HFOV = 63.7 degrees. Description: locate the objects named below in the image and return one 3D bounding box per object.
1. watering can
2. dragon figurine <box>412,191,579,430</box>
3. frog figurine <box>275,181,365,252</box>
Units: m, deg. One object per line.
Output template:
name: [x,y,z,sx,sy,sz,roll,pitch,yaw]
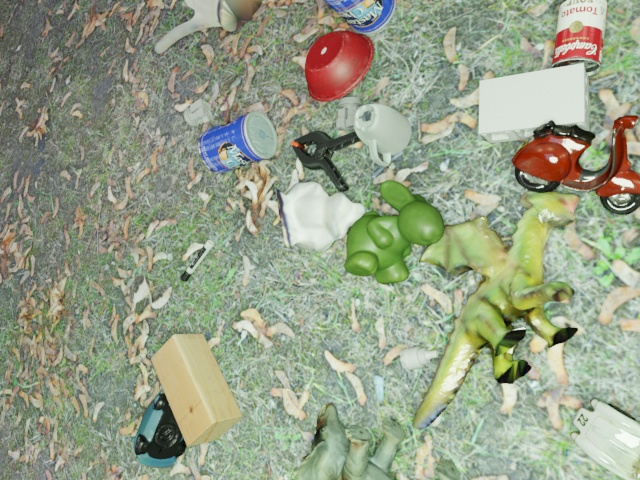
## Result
watering can: [-0.259,-0.564,1.232,0.227,0.103,0.345,41,102,32]
dragon figurine: [0.242,0.082,0.799,0.406,0.121,0.248,-43,44,18]
frog figurine: [0.003,-0.049,0.982,0.159,0.120,0.140,-10,63,-4]
